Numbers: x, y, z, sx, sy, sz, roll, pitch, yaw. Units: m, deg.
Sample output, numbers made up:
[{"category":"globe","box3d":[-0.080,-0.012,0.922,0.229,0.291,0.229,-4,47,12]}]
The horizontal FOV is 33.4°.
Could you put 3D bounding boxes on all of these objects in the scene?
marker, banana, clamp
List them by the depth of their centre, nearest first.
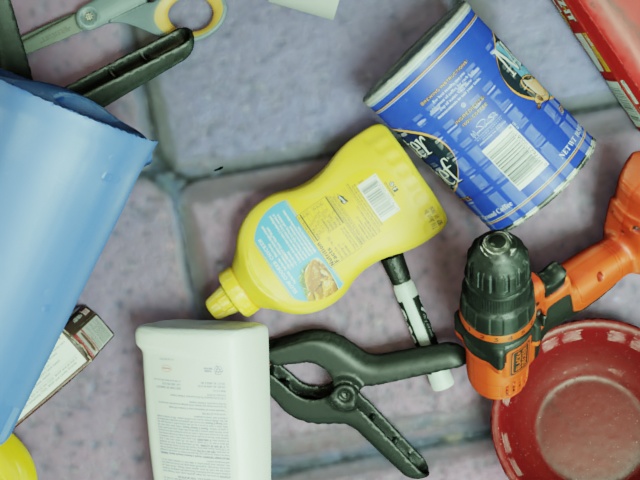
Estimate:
[{"category":"clamp","box3d":[-0.196,-0.098,0.790,0.164,0.036,0.210,12,119,-28]},{"category":"banana","box3d":[-0.295,0.154,0.836,0.198,0.069,0.037,31,123,1]},{"category":"clamp","box3d":[0.030,0.108,0.839,0.171,0.039,0.120,24,104,-3]},{"category":"marker","box3d":[0.077,0.063,0.848,0.020,0.020,0.121,-22,99,2]}]

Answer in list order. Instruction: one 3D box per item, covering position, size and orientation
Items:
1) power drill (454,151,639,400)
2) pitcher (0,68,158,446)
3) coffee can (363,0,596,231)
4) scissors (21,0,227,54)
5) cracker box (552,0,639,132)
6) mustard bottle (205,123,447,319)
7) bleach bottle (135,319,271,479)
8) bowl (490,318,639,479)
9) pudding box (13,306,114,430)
[{"category":"power drill","box3d":[0.176,0.017,0.761,0.187,0.184,0.057,-34,58,-15]},{"category":"pitcher","box3d":[-0.221,0.009,0.702,0.149,0.145,0.243,24,94,-6]},{"category":"coffee can","box3d":[0.116,-0.089,0.782,0.103,0.103,0.140,-45,97,6]},{"category":"scissors","box3d":[-0.156,-0.159,0.811,0.202,0.016,0.096,-38,98,5]},{"category":"cracker box","box3d":[0.289,-0.203,0.782,0.214,0.072,0.164,-36,98,4]},{"category":"mustard bottle","box3d":[-0.005,0.001,0.817,0.191,0.058,0.096,-34,93,4]},{"category":"bleach bottle","box3d":[-0.087,0.189,0.815,0.103,0.068,0.251,0,92,27]},{"category":"bowl","box3d":[0.214,0.145,0.827,0.162,0.055,0.162,-3,72,8]},{"category":"pudding box","box3d":[-0.216,0.105,0.815,0.113,0.090,0.039,-43,96,5]}]
